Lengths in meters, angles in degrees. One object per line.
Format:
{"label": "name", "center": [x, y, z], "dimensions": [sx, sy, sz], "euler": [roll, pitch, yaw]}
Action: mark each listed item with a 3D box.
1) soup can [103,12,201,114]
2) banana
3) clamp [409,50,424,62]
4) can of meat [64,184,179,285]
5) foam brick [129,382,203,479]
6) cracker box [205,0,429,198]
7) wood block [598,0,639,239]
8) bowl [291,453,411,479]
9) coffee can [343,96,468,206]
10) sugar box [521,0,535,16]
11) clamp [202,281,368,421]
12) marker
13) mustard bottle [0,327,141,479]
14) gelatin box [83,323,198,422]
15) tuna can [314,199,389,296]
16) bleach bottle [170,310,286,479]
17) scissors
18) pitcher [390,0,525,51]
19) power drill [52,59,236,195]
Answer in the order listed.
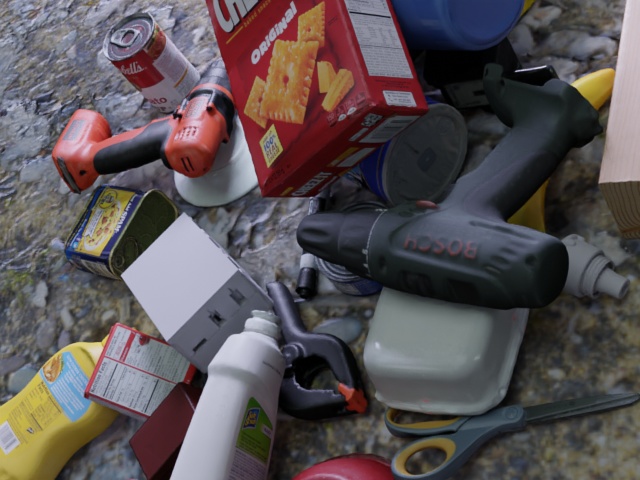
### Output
{"label": "soup can", "center": [-0.188, -0.198, 1.203], "dimensions": [0.069, 0.102, 0.068], "euler": [-16, 53, 21]}
{"label": "banana", "center": [0.203, -0.071, 0.933], "dimensions": [0.070, 0.037, 0.197], "euler": [16, 69, 17]}
{"label": "clamp", "center": [0.015, -0.183, 1.116], "dimensions": [0.210, 0.036, 0.164], "euler": [-30, 48, 8]}
{"label": "can of meat", "center": [-0.211, -0.008, 1.121], "dimensions": [0.084, 0.057, 0.102], "euler": [11, 65, 38]}
{"label": "foam brick", "center": [-0.119, 0.172, 0.936], "dimensions": [0.078, 0.052, 0.051], "euler": [-49, 46, 12]}
{"label": "cracker box", "center": [-0.012, -0.166, 0.928], "dimensions": [0.164, 0.071, 0.214], "euler": [-35, 66, 45]}
{"label": "wood block", "center": [0.294, -0.112, 0.867], "dimensions": [0.091, 0.090, 0.206], "euler": [-1, 60, 30]}
{"label": "bowl", "center": [0.009, 0.234, 0.829], "dimensions": [0.162, 0.055, 0.162], "euler": [-16, 54, 22]}
{"label": "coffee can", "center": [0.052, -0.099, 0.994], "dimensions": [0.140, 0.102, 0.103], "euler": [32, 79, 41]}
{"label": "sugar box", "center": [0.208, -0.294, 1.038], "dimensions": [0.176, 0.093, 0.048], "euler": [-47, 49, -4]}
{"label": "clamp", "center": [-0.020, 0.101, 0.947], "dimensions": [0.172, 0.039, 0.120], "euler": [14, 73, 38]}
{"label": "marker", "center": [-0.007, 0.001, 1.017], "dimensions": [0.020, 0.020, 0.121], "euler": [-8, 56, 26]}
{"label": "mustard bottle", "center": [-0.242, 0.156, 1.028], "dimensions": [0.191, 0.058, 0.096], "euler": [-44, 50, -2]}
{"label": "gelatin box", "center": [-0.164, 0.127, 0.989], "dimensions": [0.089, 0.030, 0.073], "euler": [22, 67, -4]}
{"label": "tuna can", "center": [0.039, 0.008, 0.976], "dimensions": [0.086, 0.033, 0.086], "euler": [-16, 53, 22]}
{"label": "bleach bottle", "center": [-0.075, 0.181, 0.872], "dimensions": [0.068, 0.102, 0.250], "euler": [6, 66, 24]}
{"label": "scissors", "center": [0.138, 0.152, 0.821], "dimensions": [0.202, 0.016, 0.096], "euler": [-3, 42, 29]}
{"label": "pitcher", "center": [0.073, -0.246, 0.978], "dimensions": [0.144, 0.149, 0.243], "euler": [-27, 27, -28]}
{"label": "power drill", "center": [-0.180, -0.122, 1.137], "dimensions": [0.188, 0.057, 0.184], "euler": [-12, 35, 19]}
